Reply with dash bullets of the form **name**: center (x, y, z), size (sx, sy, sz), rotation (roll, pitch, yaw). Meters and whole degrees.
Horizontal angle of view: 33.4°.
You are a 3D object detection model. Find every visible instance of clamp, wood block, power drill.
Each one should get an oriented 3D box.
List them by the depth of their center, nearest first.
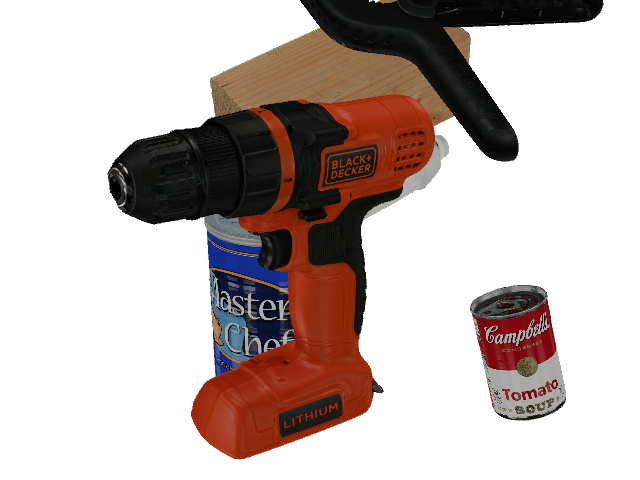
- **power drill**: center (-0.025, 0.019, 0.558), size (0.184, 0.188, 0.057), rotation (-13, 33, -33)
- **clamp**: center (0.065, -0.138, 0.688), size (0.210, 0.164, 0.036), rotation (21, -36, 8)
- **wood block**: center (0.019, -0.125, 0.919), size (0.205, 0.090, 0.091), rotation (-28, 54, -20)

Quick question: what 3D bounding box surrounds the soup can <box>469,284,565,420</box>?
- **soup can**: center (0.176, 0.099, 0.946), size (0.068, 0.102, 0.068), rotation (-13, 16, 4)

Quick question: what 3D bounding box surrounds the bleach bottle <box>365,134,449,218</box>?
- **bleach bottle**: center (0.043, -0.071, 1.248), size (0.250, 0.068, 0.103), rotation (-26, 44, -27)

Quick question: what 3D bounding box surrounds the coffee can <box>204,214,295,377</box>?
- **coffee can**: center (-0.029, 0.045, 0.770), size (0.103, 0.140, 0.103), rotation (-1, 21, 0)
